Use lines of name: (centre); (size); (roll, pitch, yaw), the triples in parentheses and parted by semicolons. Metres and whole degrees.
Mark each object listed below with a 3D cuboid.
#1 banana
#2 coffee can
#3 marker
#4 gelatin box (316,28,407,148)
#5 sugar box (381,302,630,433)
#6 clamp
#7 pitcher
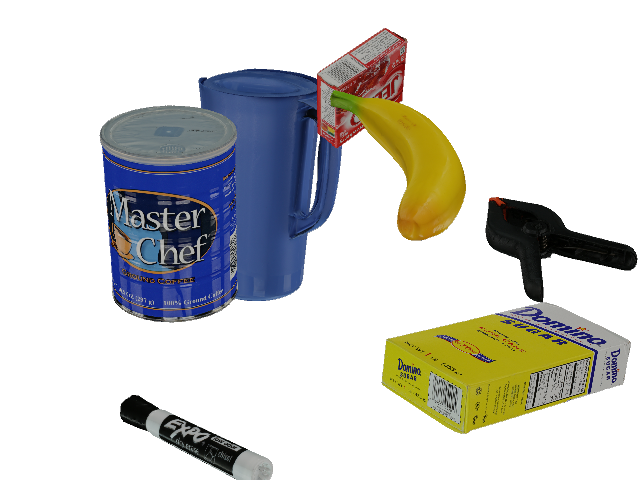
banana: (0.060, -0.050, 0.705); (0.069, 0.037, 0.198); (-5, 30, -12)
coffee can: (-0.116, -0.022, 0.835); (0.103, 0.140, 0.103); (1, 28, -1)
marker: (-0.079, 0.119, 0.645); (0.121, 0.020, 0.020); (17, 10, 38)
gelatin box: (0.037, -0.134, 0.940); (0.089, 0.073, 0.030); (-37, 60, -26)
sugar box: (0.144, 0.093, 0.821); (0.175, 0.048, 0.093); (-12, 25, -34)
clamp: (0.229, 0.000, 1.064); (0.120, 0.039, 0.171); (-8, 33, -14)
pitcher: (-0.060, -0.059, 1.164); (0.145, 0.243, 0.149); (0, 21, -8)
